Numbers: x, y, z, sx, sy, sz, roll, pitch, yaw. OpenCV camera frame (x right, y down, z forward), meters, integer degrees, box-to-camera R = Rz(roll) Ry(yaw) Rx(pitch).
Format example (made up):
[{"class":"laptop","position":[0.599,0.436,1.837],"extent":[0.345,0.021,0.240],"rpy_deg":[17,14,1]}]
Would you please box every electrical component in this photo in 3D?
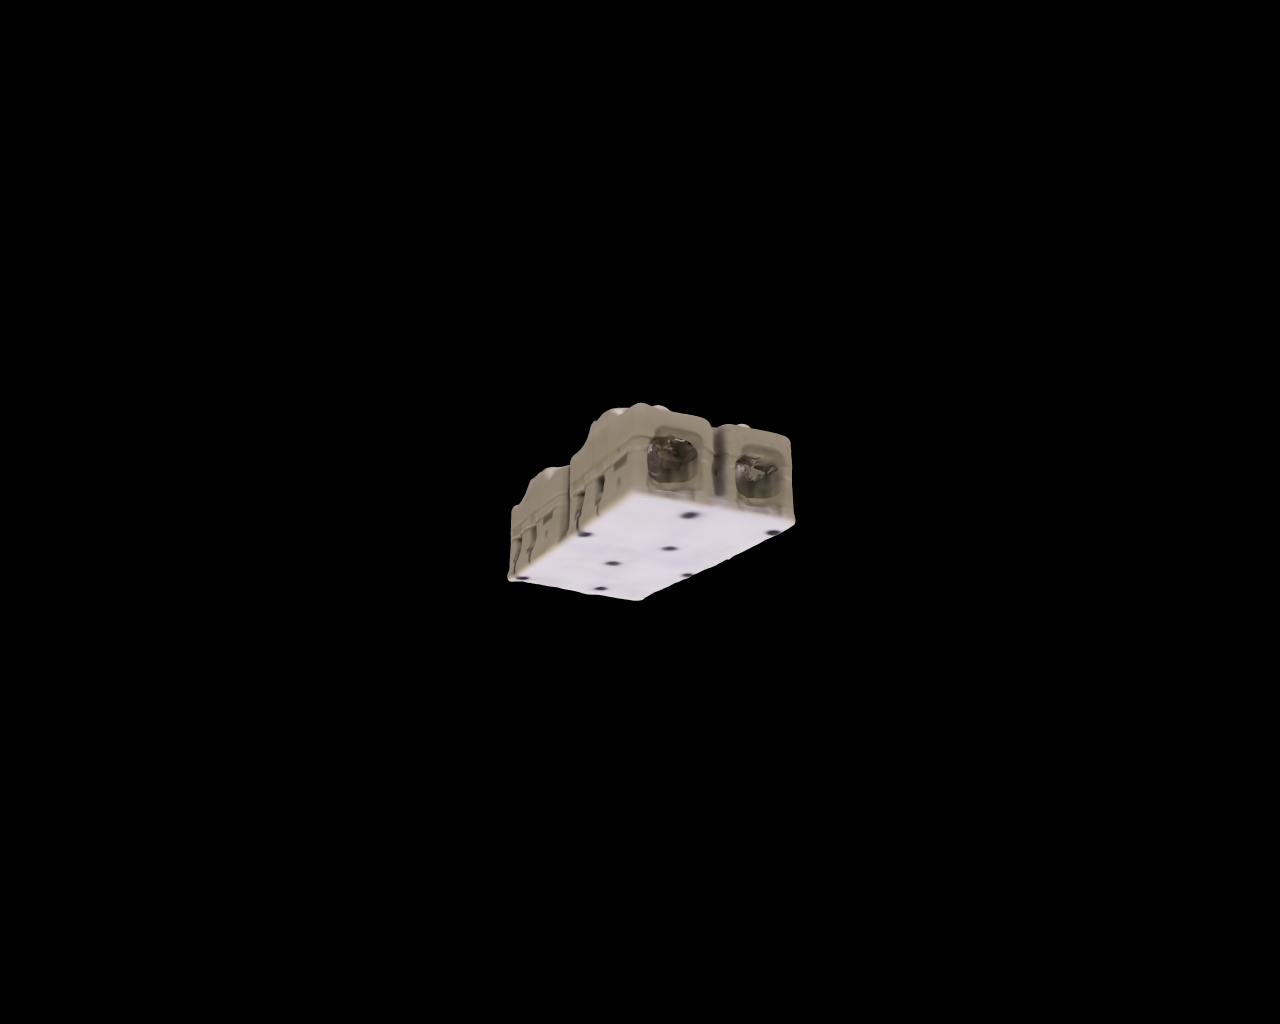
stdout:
[{"class":"electrical component","position":[0.001,-0.003,0.650],"extent":[0.105,0.060,0.186],"rpy_deg":[10,-22,-26]}]
